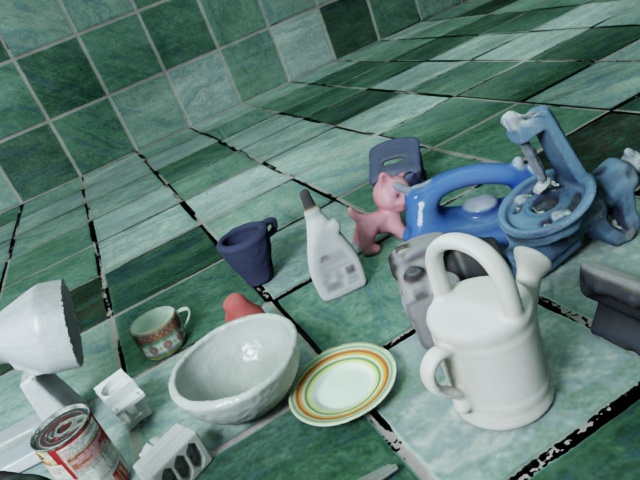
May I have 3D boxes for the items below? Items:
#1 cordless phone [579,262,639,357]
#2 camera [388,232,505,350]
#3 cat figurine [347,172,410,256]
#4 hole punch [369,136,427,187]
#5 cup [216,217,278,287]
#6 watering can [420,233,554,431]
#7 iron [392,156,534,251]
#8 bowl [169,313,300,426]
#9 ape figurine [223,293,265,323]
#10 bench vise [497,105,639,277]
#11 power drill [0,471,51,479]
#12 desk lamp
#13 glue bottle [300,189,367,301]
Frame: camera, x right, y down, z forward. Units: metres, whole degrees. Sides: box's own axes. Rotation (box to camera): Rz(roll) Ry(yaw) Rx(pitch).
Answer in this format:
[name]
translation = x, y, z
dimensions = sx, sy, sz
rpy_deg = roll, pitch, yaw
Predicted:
[cordless phone]
translation = 0.315, 0.019, 0.537
dimensions = 0.094, 0.185, 0.147
rpy_deg = -31, 26, -19
[camera]
translation = 0.162, 0.043, 0.712
dimensions = 0.136, 0.101, 0.143
rpy_deg = -19, 25, 6
[cat figurine]
translation = 0.103, -0.055, 0.939
dimensions = 0.128, 0.118, 0.067
rpy_deg = -27, 25, -11
[hole punch]
translation = 0.150, -0.139, 1.102
dimensions = 0.108, 0.091, 0.101
rpy_deg = -13, 26, 19
[cup]
translation = -0.108, 0.022, 0.979
dimensions = 0.118, 0.095, 0.091
rpy_deg = -37, 29, -30
[watering can]
translation = 0.157, 0.072, 0.547
dimensions = 0.100, 0.194, 0.173
rpy_deg = -3, 31, 36
[iron]
translation = 0.230, -0.049, 0.796
dimensions = 0.258, 0.142, 0.118
rpy_deg = -16, 25, 12
[bowl]
translation = -0.093, 0.168, 0.698
dimensions = 0.167, 0.075, 0.167
rpy_deg = -18, 25, 9
[ape figurine]
translation = -0.104, 0.112, 0.798
dimensions = 0.075, 0.092, 0.078
rpy_deg = -1, 32, 37
[bench vise]
translation = 0.297, -0.080, 0.709
dimensions = 0.208, 0.220, 0.121
rpy_deg = -34, 27, -24
[power drill]
translation = -0.177, 0.258, 0.424
dimensions = 0.228, 0.209, 0.076
rpy_deg = -7, 29, 29
[desk lamp]
translation = -0.386, 0.177, 0.750
dimensions = 0.203, 0.214, 0.117
rpy_deg = -27, 25, -11
[glue bottle]
translation = 0.008, 0.003, 0.832
dimensions = 0.078, 0.173, 0.037
rpy_deg = -23, 25, -3
